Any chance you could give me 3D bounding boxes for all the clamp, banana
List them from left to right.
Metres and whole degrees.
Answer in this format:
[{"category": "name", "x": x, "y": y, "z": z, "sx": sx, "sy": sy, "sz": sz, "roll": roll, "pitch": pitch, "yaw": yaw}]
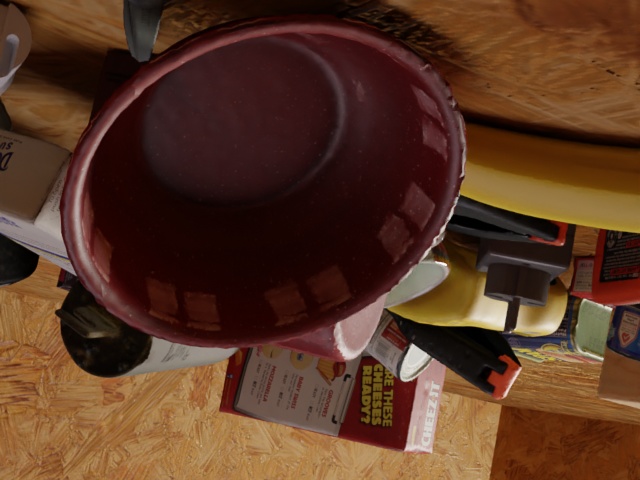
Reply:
[{"category": "clamp", "x": 0.047, "y": -0.027, "z": 0.580, "sx": 0.171, "sy": 0.039, "sz": 0.120, "roll": 17, "pitch": 178, "yaw": 5}, {"category": "clamp", "x": 0.091, "y": 0.058, "z": 0.838, "sx": 0.164, "sy": 0.036, "sz": 0.210, "roll": 14, "pitch": -162, "yaw": -42}, {"category": "banana", "x": 0.126, "y": -0.031, "z": 0.475, "sx": 0.198, "sy": 0.037, "sz": 0.069, "roll": 6, "pitch": 153, "yaw": 25}]

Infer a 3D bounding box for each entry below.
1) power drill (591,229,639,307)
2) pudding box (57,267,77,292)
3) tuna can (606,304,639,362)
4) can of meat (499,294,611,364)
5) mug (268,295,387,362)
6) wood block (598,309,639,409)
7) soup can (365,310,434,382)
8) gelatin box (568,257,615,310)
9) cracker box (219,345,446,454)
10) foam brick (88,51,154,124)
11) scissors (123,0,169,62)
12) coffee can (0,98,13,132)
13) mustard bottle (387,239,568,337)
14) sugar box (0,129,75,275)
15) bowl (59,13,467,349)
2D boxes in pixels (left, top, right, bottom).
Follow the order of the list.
[{"category": "power drill", "x": 0.254, "y": 0.022, "z": 0.559, "sx": 0.187, "sy": 0.057, "sz": 0.184, "roll": 13, "pitch": 171, "yaw": -9}, {"category": "pudding box", "x": -0.158, "y": 0.009, "z": 0.878, "sx": 0.039, "sy": 0.090, "sz": 0.113, "roll": 9, "pitch": 172, "yaw": 29}, {"category": "tuna can", "x": 0.227, "y": 0.064, "z": 0.675, "sx": 0.086, "sy": 0.034, "sz": 0.086, "roll": 14, "pitch": -176, "yaw": -1}, {"category": "can of meat", "x": 0.218, "y": 0.080, "z": 0.965, "sx": 0.084, "sy": 0.057, "sz": 0.101, "roll": -1, "pitch": 165, "yaw": 42}, {"category": "mug", "x": -0.017, "y": 0.020, "z": 0.563, "sx": 0.082, "sy": 0.093, "sz": 0.117, "roll": 12, "pitch": -165, "yaw": 23}, {"category": "wood block", "x": 0.326, "y": 0.096, "z": 0.823, "sx": 0.090, "sy": 0.090, "sz": 0.206, "roll": 16, "pitch": 170, "yaw": -27}, {"category": "soup can", "x": 0.053, "y": 0.069, "z": 0.940, "sx": 0.102, "sy": 0.068, "sz": 0.068, "roll": 36, "pitch": -177, "yaw": 28}, {"category": "gelatin box", "x": 0.232, "y": 0.035, "z": 0.748, "sx": 0.073, "sy": 0.030, "sz": 0.089, "roll": 19, "pitch": 168, "yaw": -33}, {"category": "cracker box", "x": 0.017, "y": 0.108, "z": 1.039, "sx": 0.214, "sy": 0.164, "sz": 0.072, "roll": 6, "pitch": 172, "yaw": 33}, {"category": "foam brick", "x": -0.064, "y": -0.053, "z": 0.507, "sx": 0.078, "sy": 0.053, "sz": 0.051, "roll": 10, "pitch": 171, "yaw": 13}, {"category": "scissors", "x": -0.043, "y": -0.090, "z": 0.370, "sx": 0.096, "sy": 0.016, "sz": 0.201, "roll": 10, "pitch": 171, "yaw": 6}, {"category": "coffee can", "x": -0.250, "y": -0.049, "z": 0.596, "sx": 0.102, "sy": 0.103, "sz": 0.141, "roll": 20, "pitch": 168, "yaw": -42}, {"category": "mustard bottle", "x": 0.122, "y": 0.036, "z": 0.766, "sx": 0.096, "sy": 0.058, "sz": 0.191, "roll": 18, "pitch": -176, "yaw": 42}, {"category": "sugar box", "x": -0.120, "y": -0.003, "z": 0.572, "sx": 0.093, "sy": 0.048, "sz": 0.176, "roll": 16, "pitch": 164, "yaw": 31}, {"category": "bowl", "x": -0.025, "y": -0.031, "z": 0.431, "sx": 0.161, "sy": 0.162, "sz": 0.055, "roll": 17, "pitch": -148, "yaw": -32}]
